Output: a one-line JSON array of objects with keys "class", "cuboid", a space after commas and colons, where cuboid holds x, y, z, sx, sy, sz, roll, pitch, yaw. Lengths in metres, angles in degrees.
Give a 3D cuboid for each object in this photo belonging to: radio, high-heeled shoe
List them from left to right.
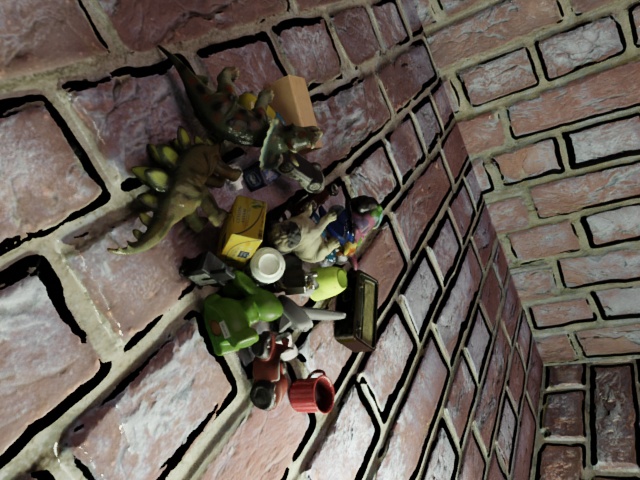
[{"class": "high-heeled shoe", "cuboid": [-0.100, 0.013, 1.355, 0.145, 0.086, 0.249, 59, 43, -22]}, {"class": "radio", "cuboid": [0.111, 0.209, 1.609, 0.131, 0.073, 0.229, 37, 49, -45]}]

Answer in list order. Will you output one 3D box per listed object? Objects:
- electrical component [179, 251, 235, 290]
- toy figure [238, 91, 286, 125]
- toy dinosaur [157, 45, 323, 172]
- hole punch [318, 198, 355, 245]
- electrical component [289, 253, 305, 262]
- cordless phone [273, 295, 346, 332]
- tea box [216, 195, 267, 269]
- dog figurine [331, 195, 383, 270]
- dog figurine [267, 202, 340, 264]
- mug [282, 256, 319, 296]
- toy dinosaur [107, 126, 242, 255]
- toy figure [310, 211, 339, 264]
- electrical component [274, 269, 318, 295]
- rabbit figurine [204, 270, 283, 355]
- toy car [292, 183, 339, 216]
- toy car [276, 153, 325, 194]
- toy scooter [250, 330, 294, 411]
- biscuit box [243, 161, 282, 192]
[{"class": "electrical component", "cuboid": [-0.225, 0.061, 1.110, 0.074, 0.119, 0.048, 42, 45, -38]}, {"class": "toy figure", "cuboid": [-0.150, -0.314, 1.409, 0.180, 0.082, 0.089, 47, 40, -41]}, {"class": "toy dinosaur", "cuboid": [-0.201, -0.285, 1.231, 0.405, 0.131, 0.192, 21, 46, -21]}, {"class": "hole punch", "cuboid": [0.048, -0.045, 1.463, 0.142, 0.092, 0.115, 92, -13, -78]}, {"class": "electrical component", "cuboid": [-0.040, 0.002, 1.474, 0.134, 0.058, 0.115, -12, 86, -57]}, {"class": "cordless phone", "cuboid": [-0.019, 0.182, 1.297, 0.184, 0.146, 0.088, 5, 80, -12]}, {"class": "tea box", "cuboid": [-0.174, -0.014, 1.166, 0.068, 0.169, 0.098, 14, 60, -18]}, {"class": "dog figurine", "cuboid": [0.105, -0.017, 1.604, 0.219, 0.192, 0.108, -91, 155, -47]}, {"class": "dog figurine", "cuboid": [-0.056, 0.012, 1.290, 0.190, 0.121, 0.172, -34, 123, -46]}, {"class": "mug", "cuboid": [-0.046, 0.102, 1.385, 0.107, 0.110, 0.081, 48, 58, -49]}, {"class": "toy dinosaur", "cuboid": [-0.286, -0.105, 1.104, 0.198, 0.105, 0.471, 44, 34, -28]}, {"class": "toy figure", "cuboid": [-0.001, -0.005, 1.429, 0.154, 0.064, 0.058, 64, -6, -27]}, {"class": "electrical component", "cuboid": [-0.058, 0.099, 1.285, 0.078, 0.102, 0.045, -88, 175, -45]}, {"class": "rabbit figurine", "cuboid": [-0.166, 0.153, 1.172, 0.170, 0.121, 0.159, -18, 72, -43]}, {"class": "toy car", "cuboid": [-0.019, -0.108, 1.518, 0.202, 0.089, 0.053, -44, 118, -54]}, {"class": "toy car", "cuboid": [-0.056, -0.187, 1.406, 0.201, 0.056, 0.073, 29, 49, -45]}, {"class": "toy scooter", "cuboid": [-0.105, 0.289, 1.231, 0.135, 0.075, 0.183, -18, 107, -66]}, {"class": "biscuit box", "cuboid": [-0.125, -0.195, 1.416, 0.059, 0.063, 0.203, 64, 34, -16]}]
